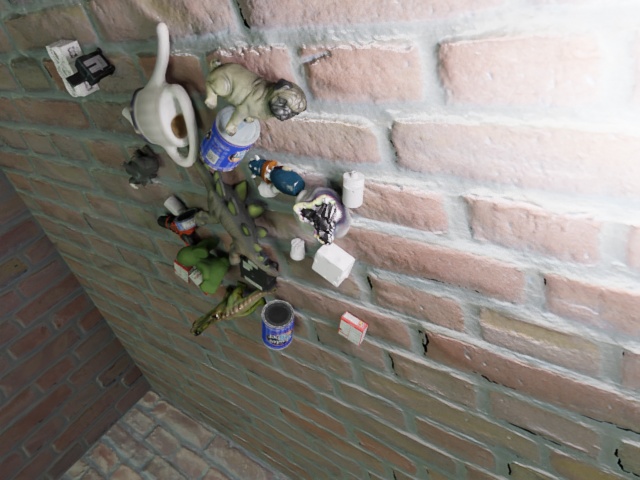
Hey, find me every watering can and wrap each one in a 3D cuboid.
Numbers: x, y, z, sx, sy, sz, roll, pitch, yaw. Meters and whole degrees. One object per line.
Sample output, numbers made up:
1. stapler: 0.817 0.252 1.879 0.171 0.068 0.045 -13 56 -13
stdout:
1. watering can: -0.393 -0.352 1.289 0.225 0.105 0.342 11 119 42

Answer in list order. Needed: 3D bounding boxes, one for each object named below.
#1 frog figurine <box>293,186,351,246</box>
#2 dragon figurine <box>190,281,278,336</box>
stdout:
1. frog figurine: 0.004 -0.059 1.182 0.137 0.122 0.160 29 -176 -2
2. dragon figurine: -0.310 0.243 1.688 0.122 0.246 0.405 55 147 -6
